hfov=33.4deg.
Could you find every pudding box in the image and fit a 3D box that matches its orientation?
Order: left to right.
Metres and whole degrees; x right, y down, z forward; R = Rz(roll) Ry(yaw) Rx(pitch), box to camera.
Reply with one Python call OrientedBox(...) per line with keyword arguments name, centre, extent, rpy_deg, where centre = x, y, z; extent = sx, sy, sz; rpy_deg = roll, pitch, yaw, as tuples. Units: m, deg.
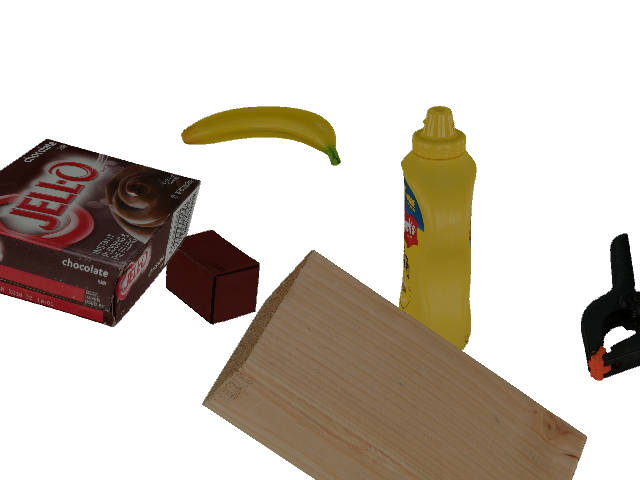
OrientedBox(name="pudding box", centre=(-0.120, -0.008, 0.525), extent=(0.090, 0.039, 0.113), rpy_deg=(16, 24, 6))

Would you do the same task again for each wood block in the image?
OrientedBox(name="wood block", centre=(0.045, 0.111, 0.658), extent=(0.206, 0.090, 0.090), rpy_deg=(34, -33, -5))

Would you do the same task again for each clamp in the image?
OrientedBox(name="clamp", centre=(0.287, 0.058, 0.987), extent=(0.171, 0.039, 0.120), rpy_deg=(-35, 40, -26))

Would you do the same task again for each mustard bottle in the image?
OrientedBox(name="mustard bottle", centre=(0.093, -0.013, 0.848), extent=(0.058, 0.192, 0.096), rpy_deg=(-2, 26, -2))

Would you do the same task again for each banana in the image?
OrientedBox(name="banana", centre=(-0.063, -0.131, 1.253), extent=(0.198, 0.037, 0.069), rpy_deg=(8, 41, 17))

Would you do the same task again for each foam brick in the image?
OrientedBox(name="foam brick", centre=(-0.100, 0.033, 0.985), extent=(0.052, 0.051, 0.078), rpy_deg=(-15, 34, -36))
